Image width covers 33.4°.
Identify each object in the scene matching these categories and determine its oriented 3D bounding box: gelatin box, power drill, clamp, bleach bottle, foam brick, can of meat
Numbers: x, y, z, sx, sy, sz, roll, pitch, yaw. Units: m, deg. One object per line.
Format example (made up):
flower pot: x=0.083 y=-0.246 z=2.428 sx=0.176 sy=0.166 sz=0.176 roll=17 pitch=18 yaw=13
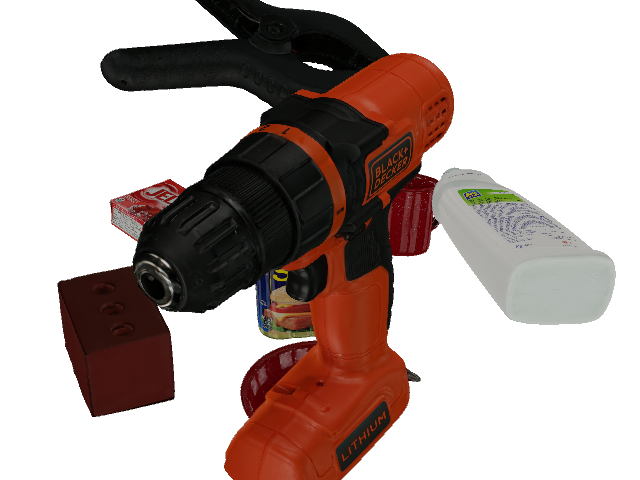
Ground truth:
gelatin box: x=-0.142 y=-0.021 z=1.002 sx=0.089 sy=0.030 sz=0.073 roll=31 pitch=39 yaw=34
power drill: x=-0.006 y=0.029 z=0.465 sx=0.057 sy=0.188 sz=0.184 roll=25 pitch=42 yaw=28
clamp: x=-0.038 y=-0.106 z=0.618 sx=0.171 sy=0.120 sz=0.039 roll=23 pitch=-33 yaw=10
bleach bottle: x=0.174 y=-0.010 z=1.002 sx=0.102 sy=0.068 sz=0.251 roll=0 pitch=25 yaw=-14
foam brick: x=-0.127 y=0.061 z=0.657 sx=0.052 sy=0.051 sz=0.078 roll=-12 pitch=36 yaw=-22
can of meat: x=-0.004 y=0.029 z=0.854 sx=0.102 sy=0.084 sz=0.057 roll=-4 pitch=29 yaw=-5

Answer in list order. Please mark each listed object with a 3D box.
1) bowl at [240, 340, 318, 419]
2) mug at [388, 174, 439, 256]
bowl: x=0.001 y=0.171 z=1.069 sx=0.162 sy=0.055 sz=0.162 roll=1 pitch=33 yaw=-1
mug: x=0.098 y=-0.032 z=1.236 sx=0.117 sy=0.081 sz=0.093 roll=-8 pitch=20 yaw=-38
